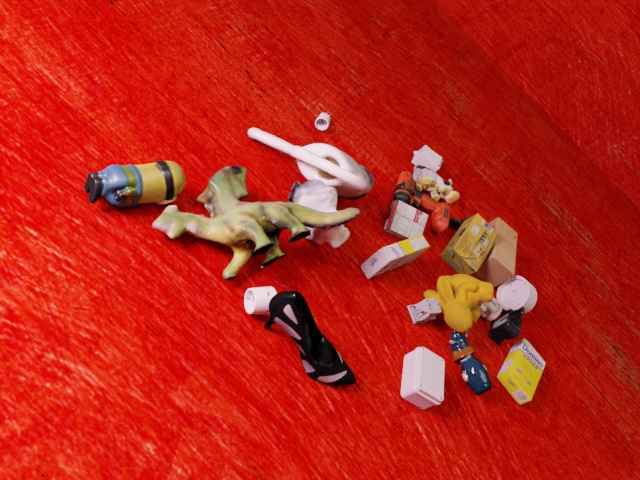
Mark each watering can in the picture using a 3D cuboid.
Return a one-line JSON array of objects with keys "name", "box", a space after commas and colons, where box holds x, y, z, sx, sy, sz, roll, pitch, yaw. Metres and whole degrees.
[{"name": "watering can", "box": [-0.005, -0.191, 1.282, 0.351, 0.104, 0.223, 30, 6, 30]}]

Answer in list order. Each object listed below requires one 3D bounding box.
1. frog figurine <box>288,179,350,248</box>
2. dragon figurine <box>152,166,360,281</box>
[{"name": "frog figurine", "box": [0.004, -0.059, 1.180, 0.160, 0.136, 0.123, 27, 12, 6]}, {"name": "dragon figurine", "box": [-0.136, -0.068, 1.058, 0.414, 0.246, 0.119, -23, -23, -31]}]
